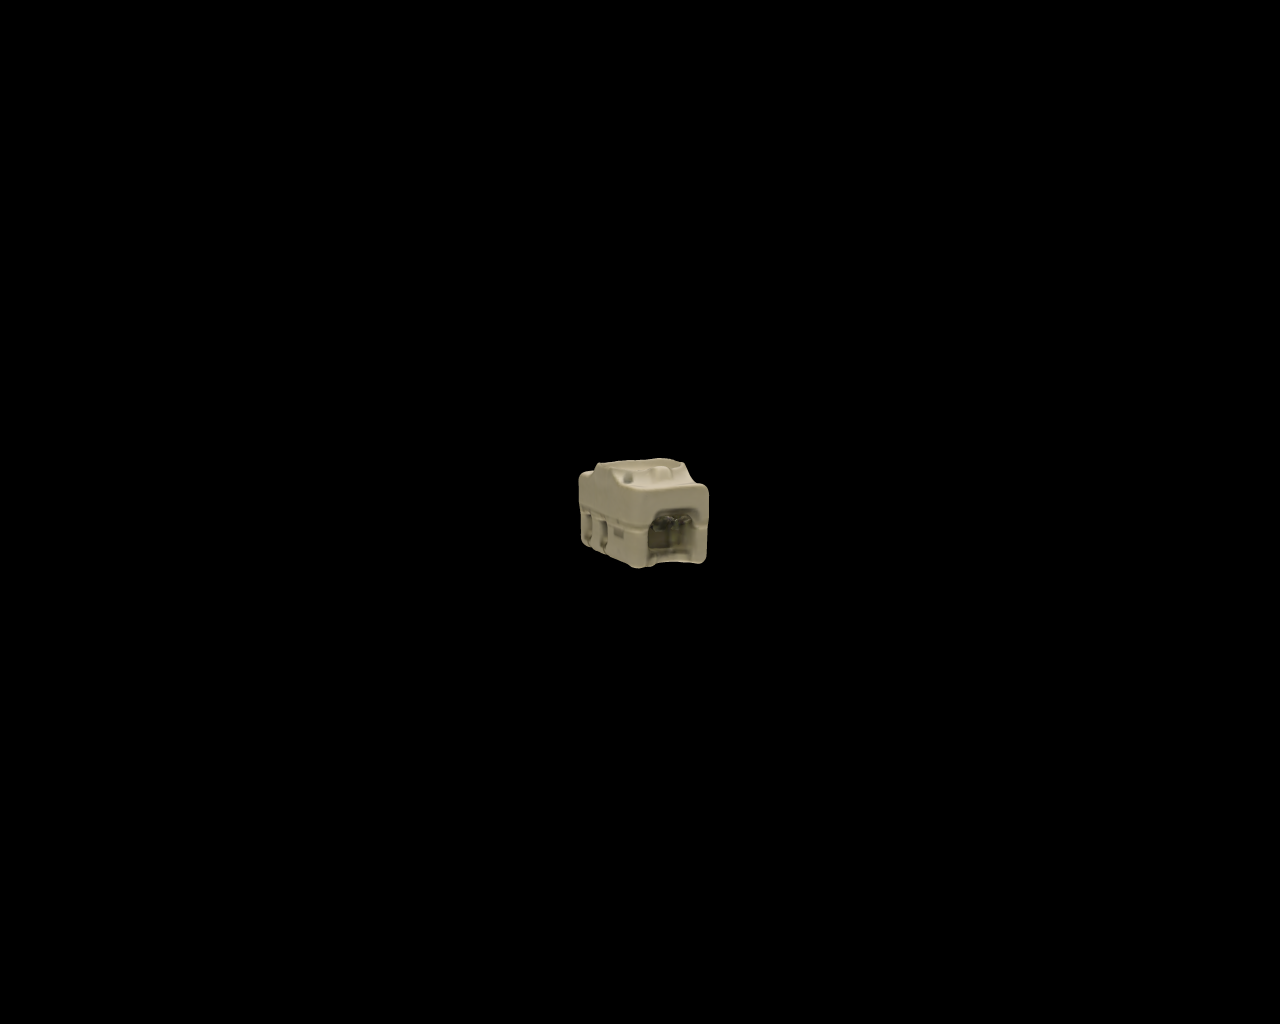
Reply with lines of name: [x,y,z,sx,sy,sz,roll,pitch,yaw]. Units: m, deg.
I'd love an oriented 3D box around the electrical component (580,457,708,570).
electrical component: [0.001,-0.003,0.650,0.050,0.055,0.089,-4,10,-23]
